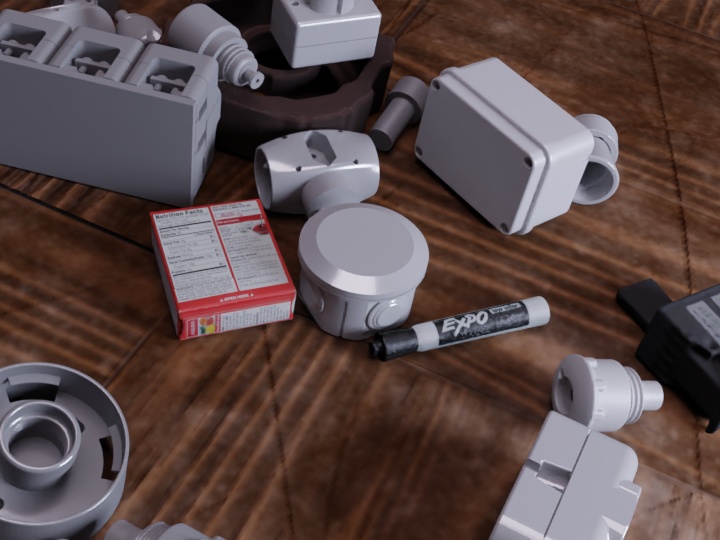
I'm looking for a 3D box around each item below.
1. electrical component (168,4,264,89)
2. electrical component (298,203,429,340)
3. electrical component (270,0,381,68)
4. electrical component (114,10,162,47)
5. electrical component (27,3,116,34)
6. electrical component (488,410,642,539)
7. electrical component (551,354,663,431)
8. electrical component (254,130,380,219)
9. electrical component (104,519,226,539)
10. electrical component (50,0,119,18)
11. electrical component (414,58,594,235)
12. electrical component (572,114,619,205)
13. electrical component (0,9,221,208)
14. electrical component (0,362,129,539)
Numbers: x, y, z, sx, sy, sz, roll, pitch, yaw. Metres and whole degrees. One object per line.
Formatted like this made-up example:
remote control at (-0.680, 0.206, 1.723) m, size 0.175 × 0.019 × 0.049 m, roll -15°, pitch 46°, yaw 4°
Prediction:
electrical component at (-0.096, -0.149, 0.732) m, size 0.078 × 0.040 × 0.040 m, roll 40°, pitch 52°, yaw 23°
electrical component at (0.000, 0.000, 0.672) m, size 0.080 × 0.051 × 0.080 m, roll 5°, pitch 45°, yaw -5°
electrical component at (-0.023, -0.190, 0.760) m, size 0.066 × 0.076 × 0.047 m, roll -12°, pitch 52°, yaw -21°
electrical component at (-0.173, -0.181, 0.830) m, size 0.035 × 0.035 × 0.061 m, roll -19°, pitch 49°, yaw -27°
electrical component at (-0.235, -0.168, 0.793) m, size 0.079 × 0.044 × 0.077 m, roll -5°, pitch 16°, yaw 24°
electrical component at (0.107, 0.129, 0.564) m, size 0.059 × 0.053 × 0.095 m, roll 24°, pitch 47°, yaw 13°
electrical component at (0.148, 0.074, 0.634) m, size 0.062 × 0.048 × 0.048 m, roll 2°, pitch 45°, yaw -18°
electrical component at (-0.024, -0.055, 0.727) m, size 0.077 × 0.043 × 0.079 m, roll -9°, pitch 49°, yaw -19°
electrical component at (-0.095, 0.142, 0.521) m, size 0.062 × 0.048 × 0.048 m, roll 23°, pitch 46°, yaw 22°
electrical component at (-0.222, -0.241, 0.864) m, size 0.058 × 0.057 × 0.078 m, roll 3°, pitch 46°, yaw -8°
electrical component at (0.098, -0.087, 0.758) m, size 0.057 × 0.078 × 0.113 m, roll -23°, pitch 54°, yaw -33°
electrical component at (0.167, -0.082, 0.789) m, size 0.045 × 0.045 × 0.055 m, roll 12°, pitch 45°, yaw 1°
electrical component at (-0.175, -0.109, 0.720) m, size 0.150 × 0.089 × 0.061 m, roll 14°, pitch 45°, yaw 3°
electrical component at (-0.169, 0.098, 0.553) m, size 0.099 × 0.064 × 0.099 m, roll 12°, pitch 52°, yaw -15°
